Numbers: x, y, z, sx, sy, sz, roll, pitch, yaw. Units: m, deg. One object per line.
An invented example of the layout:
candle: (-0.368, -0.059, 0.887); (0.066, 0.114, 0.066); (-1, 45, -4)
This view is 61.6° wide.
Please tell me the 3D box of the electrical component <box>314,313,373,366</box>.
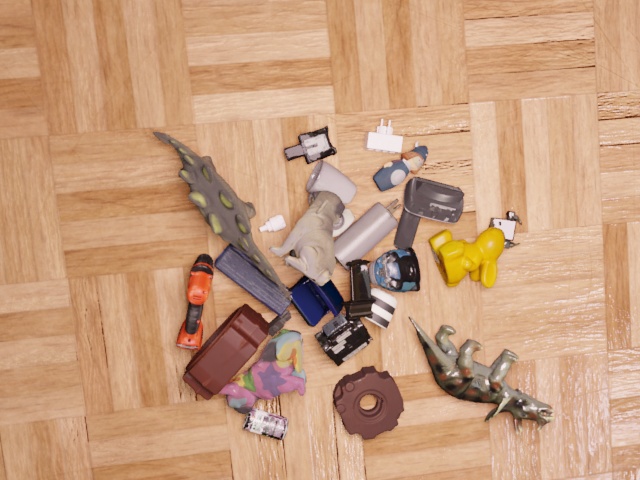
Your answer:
electrical component: (0.056, 0.228, 1.277); (0.115, 0.058, 0.134); (-36, 142, -5)

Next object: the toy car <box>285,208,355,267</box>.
toy car: (-0.003, -0.004, 1.277); (0.202, 0.073, 0.056); (-42, 96, -1)

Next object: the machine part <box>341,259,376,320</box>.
machine part: (0.089, 0.113, 1.238); (0.084, 0.039, 0.138); (1, 87, -25)

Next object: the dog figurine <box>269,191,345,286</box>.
dog figurine: (0.008, -0.010, 1.156); (0.173, 0.121, 0.190); (34, 84, 34)

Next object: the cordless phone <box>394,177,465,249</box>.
cordless phone: (0.263, -0.051, 1.309); (0.147, 0.089, 0.184); (14, 105, -8)

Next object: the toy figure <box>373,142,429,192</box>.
toy figure: (0.201, -0.174, 1.293); (0.154, 0.064, 0.058); (-34, 62, 0)

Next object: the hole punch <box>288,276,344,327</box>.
hole punch: (0.004, 0.125, 1.261); (0.092, 0.116, 0.142); (-35, 96, 40)

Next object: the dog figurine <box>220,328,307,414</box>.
dog figurine: (-0.143, 0.312, 1.275); (0.219, 0.108, 0.191); (-5, 98, -3)

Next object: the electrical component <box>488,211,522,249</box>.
electrical component: (0.461, -0.023, 1.339); (0.078, 0.045, 0.102); (3, 92, 22)

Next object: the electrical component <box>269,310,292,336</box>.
electrical component: (-0.107, 0.206, 1.290); (0.094, 0.063, 0.021); (-40, 98, 0)

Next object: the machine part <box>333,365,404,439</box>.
machine part: (0.122, 0.404, 1.333); (0.179, 0.056, 0.179); (-1, 96, -7)

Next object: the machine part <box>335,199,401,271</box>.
machine part: (0.102, -0.008, 1.287); (0.243, 0.079, 0.079); (-43, 97, -1)

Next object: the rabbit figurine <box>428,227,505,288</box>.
rabbit figurine: (0.373, 0.039, 1.296); (0.173, 0.122, 0.162); (-27, 102, -4)

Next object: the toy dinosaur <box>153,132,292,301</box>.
toy dinosaur: (-0.211, -0.060, 1.192); (0.105, 0.198, 0.471); (-41, 96, 2)

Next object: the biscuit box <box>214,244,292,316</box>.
biscuit box: (-0.155, 0.092, 1.278); (0.202, 0.059, 0.063); (39, 92, -8)

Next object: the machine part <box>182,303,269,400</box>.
machine part: (-0.211, 0.245, 1.214); (0.087, 0.201, 0.201); (41, 90, -6)

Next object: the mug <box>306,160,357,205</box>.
mug: (0.027, -0.118, 1.271); (0.107, 0.081, 0.109); (23, 100, -14)

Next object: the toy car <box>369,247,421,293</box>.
toy car: (0.170, 0.078, 1.282); (0.103, 0.161, 0.109); (-13, 84, 37)

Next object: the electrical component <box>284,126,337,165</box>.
electrical component: (-0.025, -0.216, 1.271); (0.119, 0.048, 0.074); (-23, 96, -3)

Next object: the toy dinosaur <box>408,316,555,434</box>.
toy dinosaur: (0.369, 0.337, 1.327); (0.405, 0.131, 0.192); (22, 92, -1)
